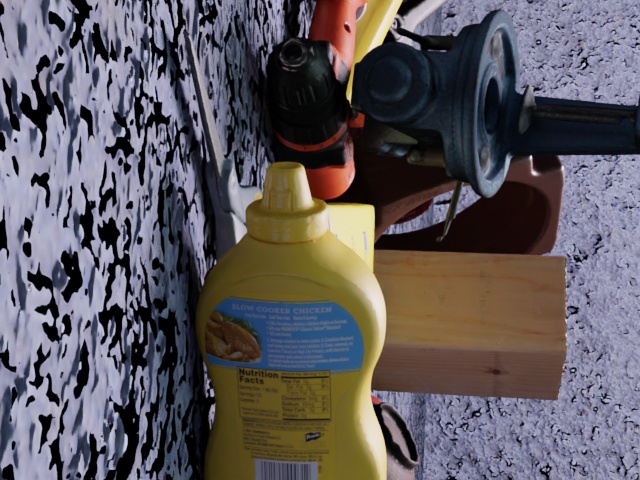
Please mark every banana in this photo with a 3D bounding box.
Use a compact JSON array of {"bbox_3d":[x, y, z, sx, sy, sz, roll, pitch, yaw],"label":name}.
[{"bbox_3d":[0.034,-0.170,0.893,0.070,0.037,0.198,117,-2,-80],"label":"banana"}]

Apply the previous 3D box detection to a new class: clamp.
[{"bbox_3d":[0.064,-0.197,0.976,0.164,0.036,0.210,18,81,-41],"label":"clamp"}]

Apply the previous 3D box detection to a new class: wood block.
[{"bbox_3d":[0.092,0.069,0.871,0.091,0.206,0.090,79,16,-56],"label":"wood block"}]

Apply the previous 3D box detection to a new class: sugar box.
[{"bbox_3d":[-0.001,0.021,0.735,0.176,0.048,0.093,-11,101,-76],"label":"sugar box"}]

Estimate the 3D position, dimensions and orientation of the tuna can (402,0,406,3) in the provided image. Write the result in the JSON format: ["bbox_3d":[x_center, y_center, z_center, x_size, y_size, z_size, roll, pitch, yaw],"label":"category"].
[{"bbox_3d":[0.071,-0.253,1.058,0.033,0.086,0.086,69,24,-64],"label":"tuna can"}]

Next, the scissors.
[{"bbox_3d":[-0.048,-0.037,0.573,0.096,0.016,0.202,-79,167,-54],"label":"scissors"}]

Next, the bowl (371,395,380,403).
[{"bbox_3d":[0.045,0.223,1.090,0.162,0.055,0.162,2,90,-81],"label":"bowl"}]

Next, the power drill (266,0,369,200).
[{"bbox_3d":[0.001,-0.141,0.738,0.184,0.057,0.187,78,19,-69],"label":"power drill"}]

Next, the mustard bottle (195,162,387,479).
[{"bbox_3d":[-0.015,0.054,0.546,0.058,0.096,0.192,-62,153,-68],"label":"mustard bottle"}]

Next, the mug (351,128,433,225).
[{"bbox_3d":[0.065,-0.066,1.043,0.117,0.093,0.081,65,22,-51],"label":"mug"}]

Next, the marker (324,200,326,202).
[{"bbox_3d":[-0.006,0.001,0.839,0.020,0.020,0.121,61,32,-73],"label":"marker"}]
